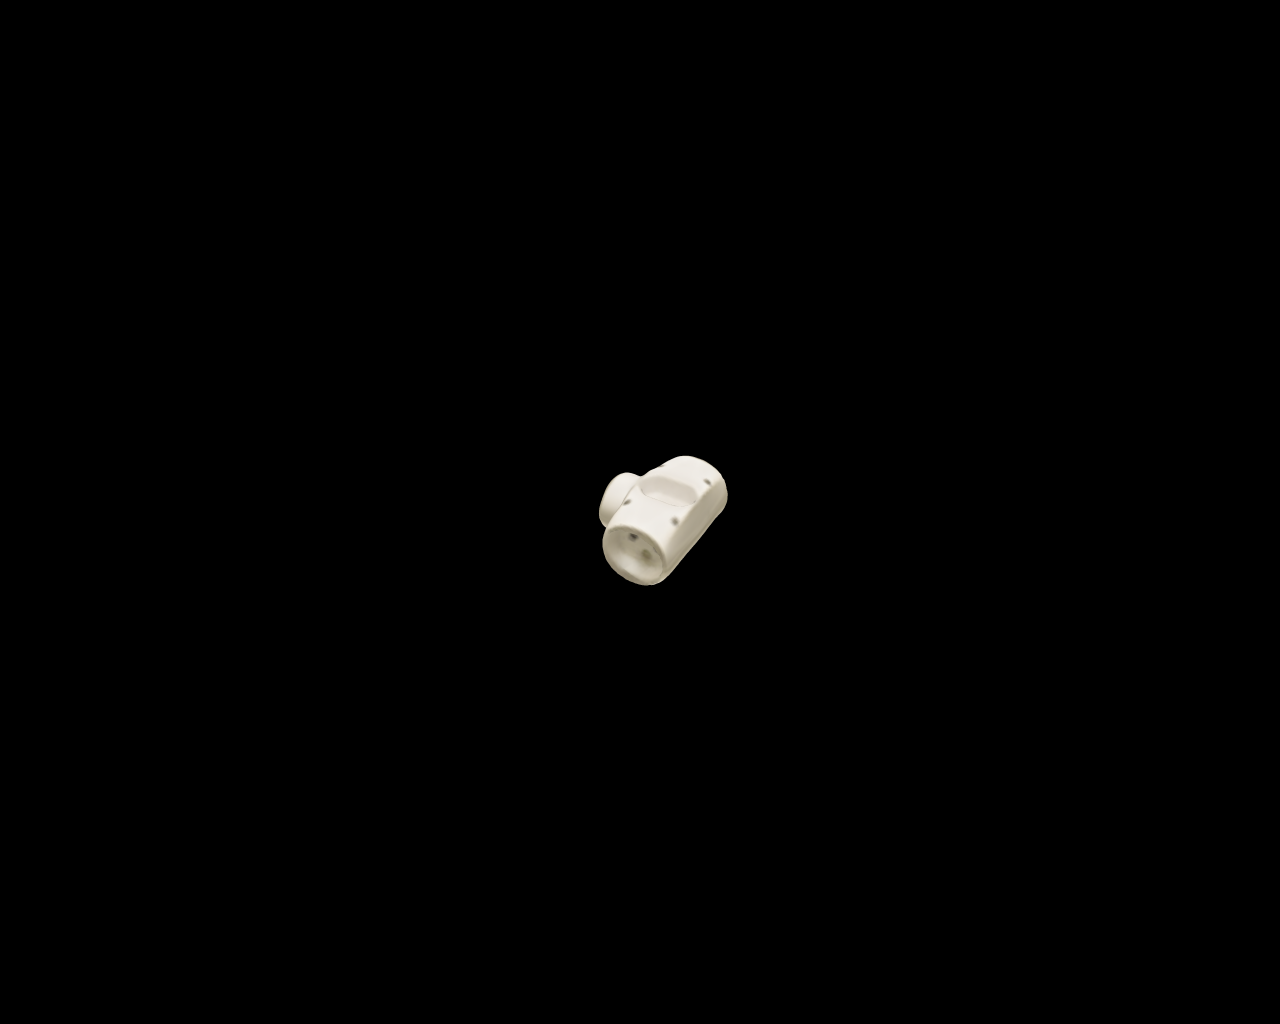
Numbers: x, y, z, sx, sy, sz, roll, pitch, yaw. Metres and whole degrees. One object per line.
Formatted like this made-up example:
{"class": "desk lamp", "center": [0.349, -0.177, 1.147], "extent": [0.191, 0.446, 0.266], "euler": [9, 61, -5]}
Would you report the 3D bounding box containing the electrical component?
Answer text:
{"class": "electrical component", "center": [0.001, -0.003, 0.650], "extent": [0.079, 0.043, 0.077], "euler": [22, 45, 23]}
